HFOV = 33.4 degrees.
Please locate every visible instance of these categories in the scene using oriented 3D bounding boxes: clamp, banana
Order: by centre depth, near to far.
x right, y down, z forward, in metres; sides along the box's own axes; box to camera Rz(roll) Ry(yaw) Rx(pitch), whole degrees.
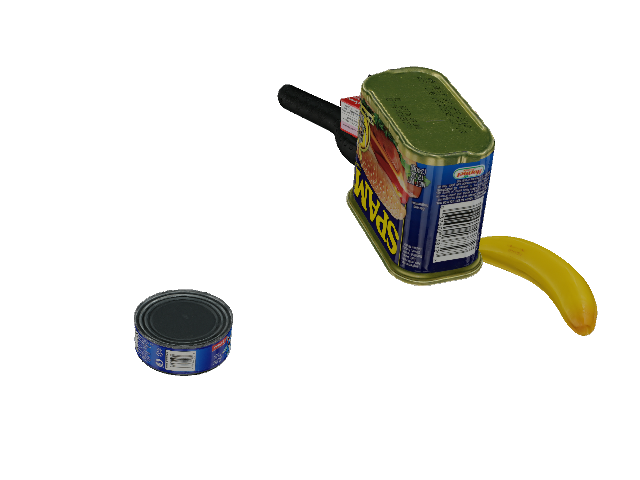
[{"bbox_3d":[0.213,0.037,1.050,0.069,0.037,0.198,-33,35,-18],"label":"banana"},{"bbox_3d":[0.032,-0.115,1.072,0.120,0.039,0.171,-10,40,-18],"label":"clamp"}]

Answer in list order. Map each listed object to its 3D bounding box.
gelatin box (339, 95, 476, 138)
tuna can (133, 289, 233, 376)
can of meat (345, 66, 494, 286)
[{"bbox_3d":[0.069,-0.095,0.849,0.073,0.030,0.089,-15,29,-28],"label":"gelatin box"},{"bbox_3d":[-0.120,0.080,0.932,0.086,0.034,0.086,4,31,-3],"label":"tuna can"},{"bbox_3d":[0.056,-0.039,0.605,0.057,0.084,0.102,-9,39,-16],"label":"can of meat"}]
